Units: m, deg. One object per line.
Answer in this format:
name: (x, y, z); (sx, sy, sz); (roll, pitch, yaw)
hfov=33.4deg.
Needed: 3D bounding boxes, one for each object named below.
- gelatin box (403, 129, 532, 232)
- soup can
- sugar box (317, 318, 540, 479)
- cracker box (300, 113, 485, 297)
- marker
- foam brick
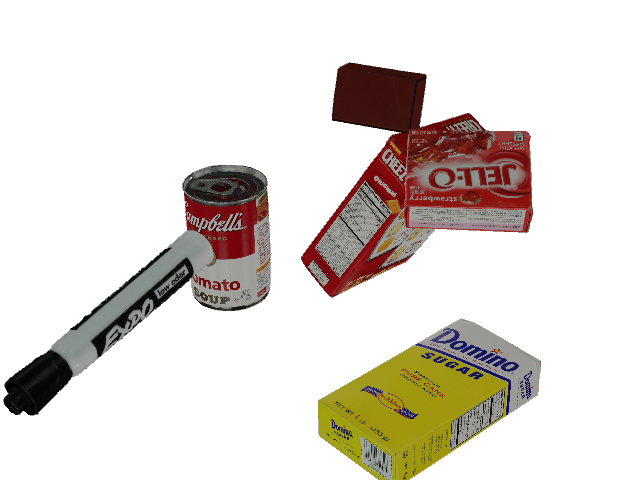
gelatin box: (0.105, -0.044, 0.762); (0.089, 0.073, 0.030); (2, -37, 6)
soup can: (-0.076, -0.002, 0.874); (0.068, 0.102, 0.068); (0, 30, 0)
sugar box: (0.093, 0.131, 0.894); (0.175, 0.048, 0.093); (-28, 40, -33)
cracker box: (0.091, -0.043, 1.242); (0.163, 0.072, 0.214); (-22, -25, -48)
marker: (-0.092, 0.035, 0.473); (0.020, 0.020, 0.121); (0, 33, 43)
foam brick: (0.055, -0.134, 1.002); (0.078, 0.051, 0.053); (12, 17, 14)
